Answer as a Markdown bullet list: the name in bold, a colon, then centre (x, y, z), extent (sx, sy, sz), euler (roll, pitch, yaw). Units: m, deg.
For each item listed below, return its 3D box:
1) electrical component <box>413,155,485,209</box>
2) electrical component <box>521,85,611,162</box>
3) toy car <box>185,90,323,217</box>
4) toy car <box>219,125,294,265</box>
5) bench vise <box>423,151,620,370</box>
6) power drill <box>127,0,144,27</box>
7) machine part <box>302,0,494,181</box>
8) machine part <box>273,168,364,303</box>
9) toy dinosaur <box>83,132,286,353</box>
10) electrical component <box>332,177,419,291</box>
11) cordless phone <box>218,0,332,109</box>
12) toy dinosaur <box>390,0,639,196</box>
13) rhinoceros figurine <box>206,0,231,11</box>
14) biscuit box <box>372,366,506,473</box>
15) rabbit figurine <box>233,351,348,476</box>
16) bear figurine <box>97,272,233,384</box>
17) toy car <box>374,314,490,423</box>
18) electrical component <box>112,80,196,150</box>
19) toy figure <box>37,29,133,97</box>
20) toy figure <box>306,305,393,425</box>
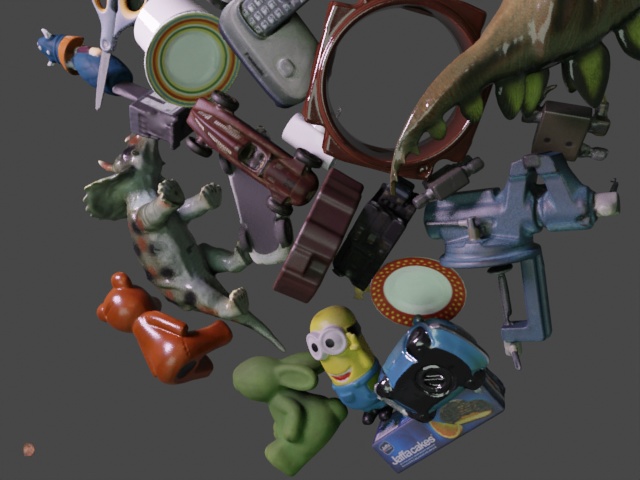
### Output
- **electrical component**: centre (0.149, -0.070, 0.645), extent (0.094, 0.063, 0.021), euler (-35, 103, 3)
- **electrical component**: centre (0.286, -0.136, 0.624), extent (0.102, 0.045, 0.078), euler (10, 138, 19)
- **toy car**: centre (-0.091, -0.115, 0.702), extent (0.202, 0.053, 0.089), euler (36, 109, 4)
- **toy car**: centre (-0.089, -0.063, 0.769), extent (0.074, 0.056, 0.201), euler (-10, 100, 15)
- **bench vise**: centre (0.239, 0.021, 0.636), extent (0.224, 0.129, 0.240), euler (-7, 97, 25)
- **power drill**: centre (-0.271, -0.417, 0.716), extent (0.207, 0.086, 0.231), euler (18, 114, 5)
- **machine part**: centre (0.090, -0.182, 0.624), extent (0.201, 0.087, 0.200), euler (14, 111, -5)
- **machine part**: centre (-0.001, -0.002, 0.691), extent (0.056, 0.179, 0.179), euler (26, 114, -1)
- **toy dinosaur**: centre (-0.212, 0.021, 0.811), extent (0.192, 0.131, 0.404), euler (-13, 106, 35)
- **electrical component**: centre (0.076, -0.017, 0.693), extent (0.058, 0.115, 0.134), euler (31, 114, 3)
- **cordless phone**: centre (-0.017, -0.269, 0.663), extent (0.184, 0.089, 0.146), euler (-36, 103, 17)
- **toy dinosaur**: centre (0.236, -0.227, 0.527), extent (0.471, 0.105, 0.198), euler (-33, 111, 5)
- **rhinoceros figurine**: centre (-0.085, -0.376, 0.666), extent (0.112, 0.073, 0.190), euler (44, 114, -10)
- **biscuit box**: centre (0.168, 0.256, 0.776), extent (0.063, 0.059, 0.202), euler (47, 115, 0)
- **rabbit figurine**: centre (-0.053, 0.241, 0.815), extent (0.170, 0.121, 0.159), euler (45, 108, -2)
- **bear figurine**: centre (-0.262, 0.140, 0.877), extent (0.196, 0.132, 0.120), euler (40, 115, 24)
- **toy car**: centre (0.149, 0.163, 0.728), extent (0.109, 0.103, 0.161), euler (32, 120, -3)
- **electrical component**: centre (-0.238, -0.183, 0.768), extent (0.119, 0.075, 0.047), euler (21, 134, 8)
- **toy figure**: centre (-0.350, -0.264, 0.798), extent (0.155, 0.058, 0.064), euler (31, 109, 13)
- **toy figure**: centre (0.045, 0.181, 0.787), extent (0.082, 0.089, 0.180), euler (-30, 104, 10)
